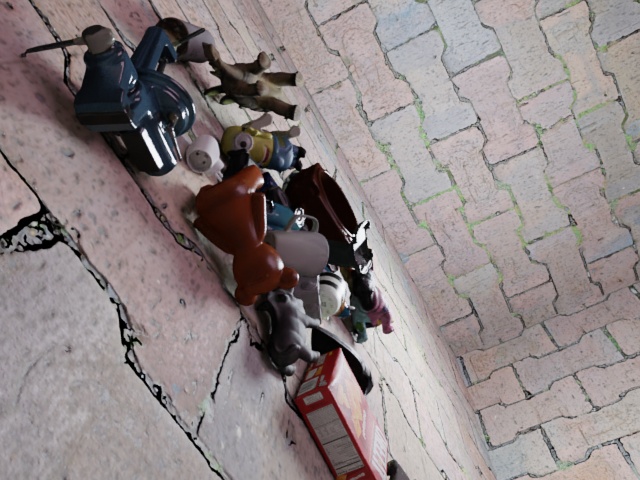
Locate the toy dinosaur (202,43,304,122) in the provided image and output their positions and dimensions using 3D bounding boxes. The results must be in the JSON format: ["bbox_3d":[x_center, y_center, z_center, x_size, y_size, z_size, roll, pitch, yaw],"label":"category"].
[{"bbox_3d":[-0.137,-0.339,1.226,0.471,0.199,0.105,17,86,-65],"label":"toy dinosaur"}]

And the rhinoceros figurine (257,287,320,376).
[{"bbox_3d":[-0.060,0.137,0.911,0.112,0.073,0.190,42,24,-32],"label":"rhinoceros figurine"}]

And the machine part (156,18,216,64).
[{"bbox_3d":[-0.276,-0.408,1.109,0.079,0.079,0.243,61,12,-10],"label":"machine part"}]

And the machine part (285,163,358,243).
[{"bbox_3d":[0.011,-0.065,1.231,0.201,0.087,0.201,58,17,-18],"label":"machine part"}]

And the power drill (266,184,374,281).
[{"bbox_3d":[-0.002,-0.003,1.086,0.086,0.208,0.231,-51,135,-57],"label":"power drill"}]

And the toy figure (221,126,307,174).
[{"bbox_3d":[-0.122,-0.189,1.141,0.089,0.180,0.082,15,-82,58],"label":"toy figure"}]

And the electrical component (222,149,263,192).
[{"bbox_3d":[-0.152,-0.111,1.054,0.074,0.048,0.119,37,52,-58],"label":"electrical component"}]

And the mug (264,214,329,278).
[{"bbox_3d":[-0.045,0.009,0.931,0.107,0.109,0.081,10,13,-40],"label":"mug"}]

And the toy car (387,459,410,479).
[{"bbox_3d":[0.139,0.495,1.005,0.089,0.053,0.202,53,17,-1],"label":"toy car"}]

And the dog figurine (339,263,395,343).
[{"bbox_3d":[0.119,0.141,1.406,0.191,0.109,0.219,-75,150,-78],"label":"dog figurine"}]

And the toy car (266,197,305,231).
[{"bbox_3d":[-0.096,-0.015,0.990,0.161,0.109,0.103,16,66,-61],"label":"toy car"}]

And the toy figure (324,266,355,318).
[{"bbox_3d":[0.023,0.127,1.259,0.064,0.058,0.154,3,-53,58],"label":"toy figure"}]

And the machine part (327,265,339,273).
[{"bbox_3d":[-0.011,0.017,1.359,0.179,0.056,0.179,57,15,-26],"label":"machine part"}]

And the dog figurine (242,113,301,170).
[{"bbox_3d":[-0.148,-0.222,1.273,0.172,0.121,0.191,19,-3,-25],"label":"dog figurine"}]

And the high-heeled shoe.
[{"bbox_3d":[0.047,0.237,1.102,0.145,0.086,0.248,-96,160,-65],"label":"high-heeled shoe"}]

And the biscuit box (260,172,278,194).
[{"bbox_3d":[-0.087,-0.050,1.181,0.202,0.059,0.063,56,15,-29],"label":"biscuit box"}]

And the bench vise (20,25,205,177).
[{"bbox_3d":[-0.241,-0.214,0.720,0.223,0.129,0.241,61,28,-47],"label":"bench vise"}]

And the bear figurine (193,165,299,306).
[{"bbox_3d":[-0.115,-0.006,0.857,0.195,0.120,0.132,62,9,-15],"label":"bear figurine"}]
